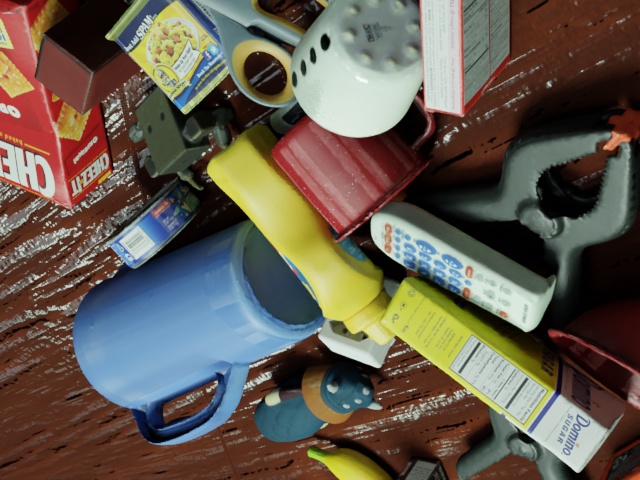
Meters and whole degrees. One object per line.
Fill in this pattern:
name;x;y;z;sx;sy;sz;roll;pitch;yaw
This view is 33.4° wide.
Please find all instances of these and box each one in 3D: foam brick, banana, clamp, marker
foam brick;-0.178;-0.149;0.841;0.053;0.078;0.051;38;142;6
banana;0.071;0.272;1.065;0.198;0.037;0.070;50;158;-9
clamp;0.165;0.164;0.885;0.120;0.039;0.171;10;126;25
marker;0.000;-0.113;0.777;0.020;0.020;0.121;46;140;-6
clamp;0.161;-0.013;0.727;0.164;0.036;0.210;41;144;-3

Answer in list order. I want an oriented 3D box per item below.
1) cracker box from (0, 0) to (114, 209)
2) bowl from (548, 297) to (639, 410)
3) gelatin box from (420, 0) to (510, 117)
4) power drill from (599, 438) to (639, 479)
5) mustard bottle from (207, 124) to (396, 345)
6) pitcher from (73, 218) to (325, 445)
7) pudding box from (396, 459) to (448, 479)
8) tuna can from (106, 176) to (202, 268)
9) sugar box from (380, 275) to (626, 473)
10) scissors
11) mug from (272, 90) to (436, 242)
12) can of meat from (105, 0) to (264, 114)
cracker box;-0.277;-0.146;0.926;0.164;0.072;0.214;22;138;22
bowl;0.235;0.086;0.713;0.162;0.055;0.162;35;176;3
gelatin box;0.088;-0.132;0.647;0.030;0.073;0.089;15;134;27
power drill;0.315;0.218;0.800;0.187;0.057;0.185;39;141;2
mustard bottle;-0.006;0.001;0.819;0.191;0.058;0.096;51;-177;-2
pitcher;-0.102;0.074;0.939;0.243;0.144;0.149;-25;110;45
pudding box;0.096;0.276;1.003;0.039;0.089;0.113;-2;124;40
tuna can;-0.144;-0.015;0.930;0.033;0.086;0.086;48;140;-11
sugar box;0.135;0.090;0.780;0.176;0.093;0.048;34;105;18
scissors;-0.083;-0.154;0.733;0.201;0.016;0.096;14;103;-4
mug;0.028;-0.066;0.753;0.117;0.093;0.081;-41;92;25
can of meat;-0.097;-0.153;0.789;0.084;0.057;0.102;47;140;-9
